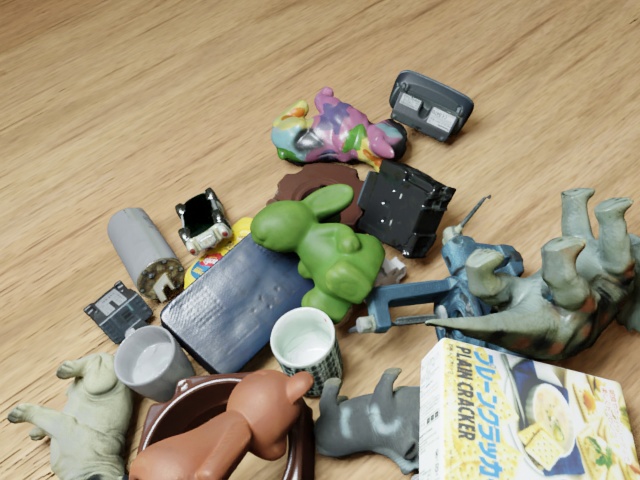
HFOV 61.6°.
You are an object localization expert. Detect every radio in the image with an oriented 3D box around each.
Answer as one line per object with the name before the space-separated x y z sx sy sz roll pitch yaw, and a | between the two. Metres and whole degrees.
radio | -0.096 0.077 0.753 0.131 0.073 0.229 46 69 3

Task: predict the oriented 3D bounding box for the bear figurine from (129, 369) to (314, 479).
bear figurine | -0.086 0.218 0.543 0.120 0.132 0.196 -15 4 46

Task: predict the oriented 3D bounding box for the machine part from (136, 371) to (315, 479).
machine part | -0.110 0.261 0.625 0.202 0.087 0.201 -4 49 7

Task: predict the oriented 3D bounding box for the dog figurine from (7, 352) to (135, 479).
dog figurine | -0.262 0.248 0.675 0.191 0.121 0.172 36 70 20

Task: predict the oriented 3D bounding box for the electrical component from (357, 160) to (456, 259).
electrical component | 0.115 -0.050 0.786 0.058 0.114 0.134 5 21 -43

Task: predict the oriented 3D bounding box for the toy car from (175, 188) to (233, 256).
toy car | -0.189 -0.030 0.873 0.073 0.056 0.202 -29 28 -4

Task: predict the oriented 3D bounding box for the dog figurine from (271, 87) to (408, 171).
dog figurine | 0.042 -0.165 0.939 0.191 0.108 0.219 -34 54 -17

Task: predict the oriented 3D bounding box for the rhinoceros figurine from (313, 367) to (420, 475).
rhinoceros figurine | 0.086 0.213 0.628 0.190 0.073 0.112 -4 48 9

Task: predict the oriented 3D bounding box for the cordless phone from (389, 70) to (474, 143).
cordless phone | 0.205 -0.255 0.996 0.147 0.088 0.184 26 24 3

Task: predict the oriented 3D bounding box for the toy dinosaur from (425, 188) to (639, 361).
toy dinosaur | 0.286 0.065 0.612 0.405 0.192 0.131 -27 14 -20

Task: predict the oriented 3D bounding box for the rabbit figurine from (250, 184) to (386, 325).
rabbit figurine | -0.001 -0.002 0.699 0.170 0.121 0.159 33 60 -3

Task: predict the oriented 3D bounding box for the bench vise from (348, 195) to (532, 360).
bench vise | 0.157 0.074 0.688 0.241 0.128 0.223 -5 66 -14

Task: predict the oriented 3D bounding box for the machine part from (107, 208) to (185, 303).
machine part | -0.283 0.018 0.866 0.079 0.079 0.243 -32 45 -14

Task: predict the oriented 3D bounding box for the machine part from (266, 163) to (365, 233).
machine part | 0.001 -0.056 0.887 0.179 0.056 0.179 -6 49 6

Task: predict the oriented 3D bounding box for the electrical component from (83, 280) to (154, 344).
electrical component | -0.293 0.114 0.799 0.075 0.047 0.119 -42 37 -20

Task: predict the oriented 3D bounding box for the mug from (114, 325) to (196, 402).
mug | -0.216 0.168 0.712 0.110 0.107 0.081 29 65 35
